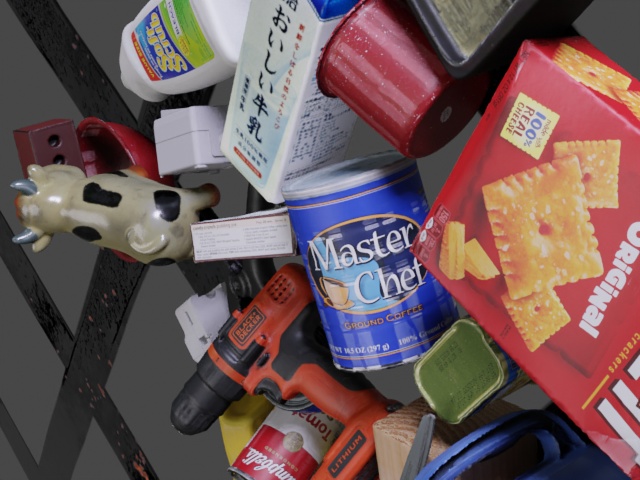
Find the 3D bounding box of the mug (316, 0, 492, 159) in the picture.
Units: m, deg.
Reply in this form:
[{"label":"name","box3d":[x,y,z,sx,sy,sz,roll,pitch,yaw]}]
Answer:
[{"label":"mug","box3d":[0.065,-0.117,0.700,0.081,0.093,0.117,45,106,22]}]

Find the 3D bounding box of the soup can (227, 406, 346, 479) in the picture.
[{"label":"soup can","box3d":[-0.028,0.191,0.984,0.068,0.102,0.068,33,160,14]}]

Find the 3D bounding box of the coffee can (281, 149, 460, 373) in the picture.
[{"label":"coffee can","box3d":[0.039,0.014,0.791,0.103,0.102,0.140,-1,109,56]}]

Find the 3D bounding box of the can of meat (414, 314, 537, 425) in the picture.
[{"label":"can of meat","box3d":[0.122,0.076,0.728,0.057,0.083,0.102,56,146,17]}]

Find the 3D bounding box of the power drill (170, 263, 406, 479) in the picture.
[{"label":"power drill","box3d":[-0.025,0.138,0.895,0.188,0.057,0.184,44,101,29]}]

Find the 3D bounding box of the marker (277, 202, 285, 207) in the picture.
[{"label":"marker","box3d":[-0.006,0.001,0.926,0.121,0.020,0.020,58,147,13]}]

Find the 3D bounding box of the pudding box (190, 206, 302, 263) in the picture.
[{"label":"pudding box","box3d":[-0.037,-0.006,0.877,0.114,0.089,0.039,-7,94,39]}]

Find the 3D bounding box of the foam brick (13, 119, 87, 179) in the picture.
[{"label":"foam brick","box3d":[-0.288,-0.087,1.145,0.051,0.052,0.078,12,118,53]}]

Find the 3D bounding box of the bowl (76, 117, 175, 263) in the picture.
[{"label":"bowl","box3d":[-0.200,-0.060,1.136,0.162,0.055,0.162,33,135,41]}]

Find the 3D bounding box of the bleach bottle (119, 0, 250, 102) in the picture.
[{"label":"bleach bottle","box3d":[-0.120,-0.170,0.947,0.251,0.068,0.102,-17,96,60]}]

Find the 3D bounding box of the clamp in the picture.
[{"label":"clamp","box3d":[-0.062,0.032,1.010,0.165,0.036,0.210,-23,86,58]}]

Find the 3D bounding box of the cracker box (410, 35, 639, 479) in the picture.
[{"label":"cracker box","box3d":[0.167,0.011,0.607,0.214,0.071,0.164,48,130,28]}]

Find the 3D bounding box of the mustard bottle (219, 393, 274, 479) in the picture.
[{"label":"mustard bottle","box3d":[-0.053,0.238,1.074,0.058,0.096,0.191,-2,113,17]}]

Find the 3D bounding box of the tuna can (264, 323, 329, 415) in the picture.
[{"label":"tuna can","box3d":[-0.015,0.111,0.950,0.086,0.033,0.086,-7,76,27]}]

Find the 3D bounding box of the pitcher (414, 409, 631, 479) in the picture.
[{"label":"pitcher","box3d":[0.109,0.229,0.696,0.149,0.242,0.145,42,142,41]}]

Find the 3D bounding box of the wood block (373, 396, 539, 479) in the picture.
[{"label":"wood block","box3d":[0.113,0.227,0.830,0.090,0.090,0.206,20,125,49]}]

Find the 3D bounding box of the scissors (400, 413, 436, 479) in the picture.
[{"label":"scissors","box3d":[0.050,0.186,0.794,0.096,0.016,0.202,32,134,44]}]
